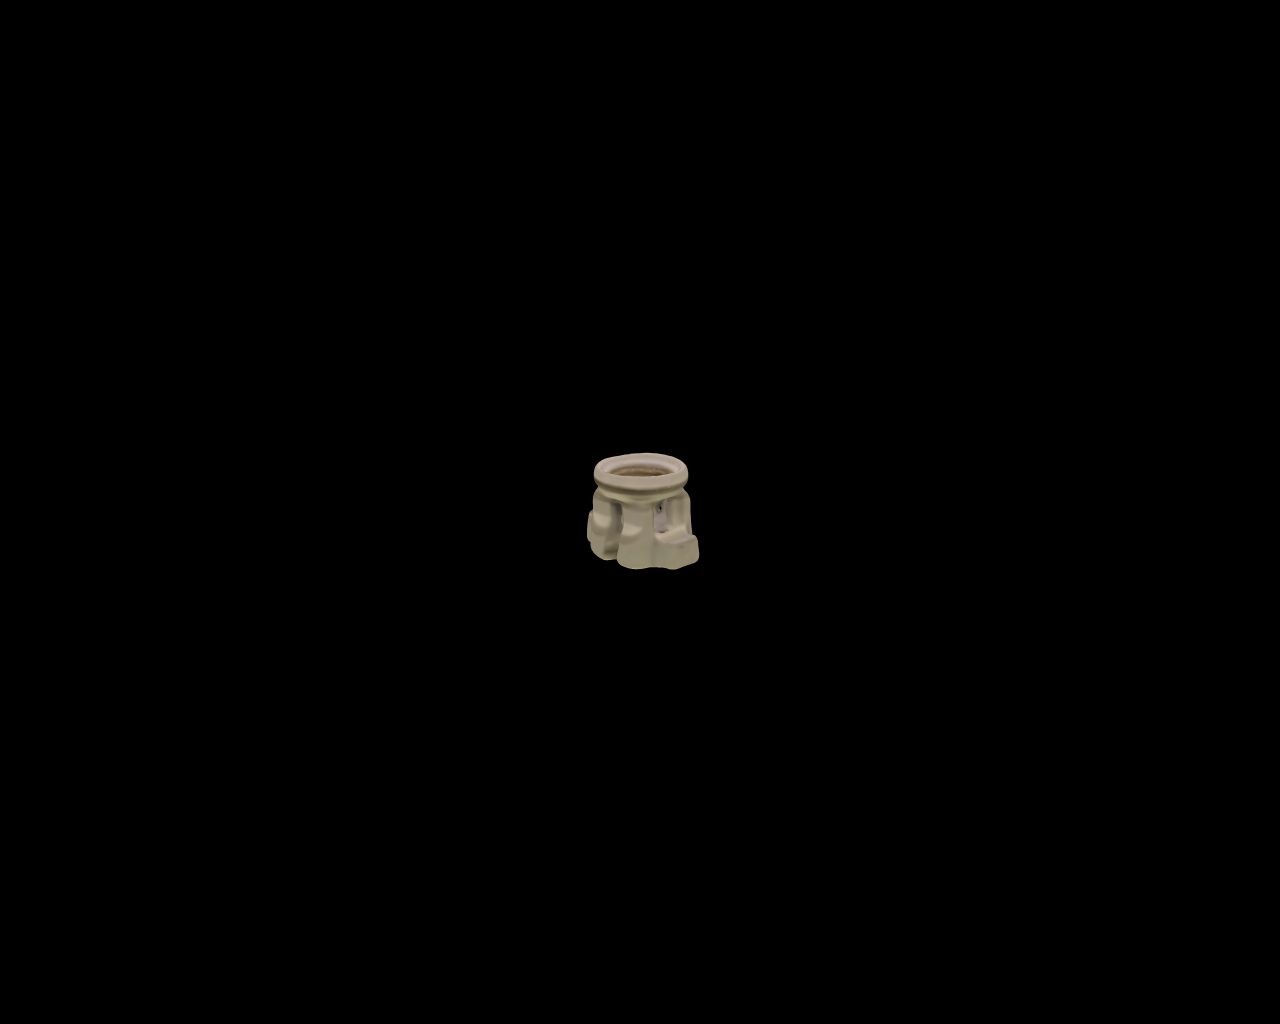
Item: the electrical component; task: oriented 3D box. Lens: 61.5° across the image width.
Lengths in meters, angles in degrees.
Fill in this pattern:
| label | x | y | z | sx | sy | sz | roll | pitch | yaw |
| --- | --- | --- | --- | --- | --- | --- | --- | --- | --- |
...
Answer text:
| label | x | y | z | sx | sy | sz | roll | pitch | yaw |
| --- | --- | --- | --- | --- | --- | --- | --- | --- | --- |
| electrical component | 0.001 | -0.003 | 0.650 | 0.058 | 0.056 | 0.078 | -18 | 26 | -41 |
